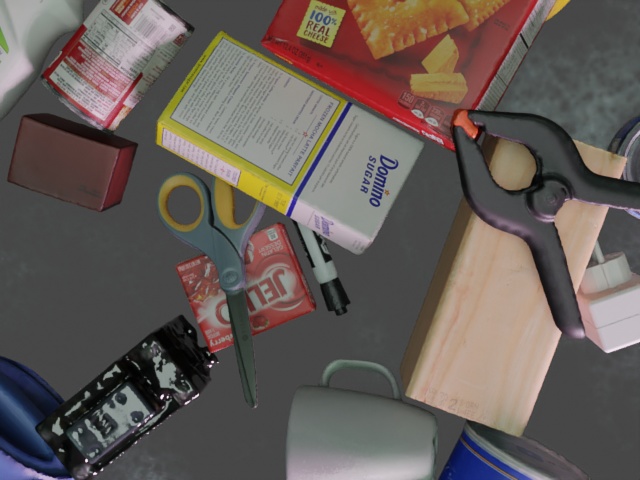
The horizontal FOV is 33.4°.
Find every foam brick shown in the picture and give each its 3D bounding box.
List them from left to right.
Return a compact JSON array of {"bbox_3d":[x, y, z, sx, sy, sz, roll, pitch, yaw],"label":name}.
[{"bbox_3d":[-0.187,-0.059,0.805,0.078,0.051,0.053,19,101,1],"label":"foam brick"}]

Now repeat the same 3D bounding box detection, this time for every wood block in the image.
[{"bbox_3d":[0.135,0.023,0.773,0.090,0.091,0.206,20,95,1],"label":"wood block"}]

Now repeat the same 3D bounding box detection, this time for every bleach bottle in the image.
[{"bbox_3d":[-0.262,-0.125,0.802,0.251,0.068,0.102,-39,90,3],"label":"bleach bottle"}]

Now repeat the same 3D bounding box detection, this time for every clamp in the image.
[{"bbox_3d":[0.148,-0.018,0.705,0.171,0.039,0.120,33,91,-1],"label":"clamp"}]

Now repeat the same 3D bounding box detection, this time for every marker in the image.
[{"bbox_3d":[-0.005,0.001,0.816,0.020,0.020,0.121,-21,93,5],"label":"marker"}]

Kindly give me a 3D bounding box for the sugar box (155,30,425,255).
[{"bbox_3d":[-0.022,-0.071,0.785,0.176,0.048,0.093,31,69,-1],"label":"sugar box"}]

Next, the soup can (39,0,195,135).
[{"bbox_3d":[-0.149,-0.138,0.790,0.068,0.068,0.102,40,95,0],"label":"soup can"}]

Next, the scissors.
[{"bbox_3d":[-0.082,0.023,0.786,0.096,0.016,0.201,-1,69,15],"label":"scissors"}]

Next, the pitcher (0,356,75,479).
[{"bbox_3d":[-0.292,0.211,0.792,0.145,0.149,0.243,42,99,-14],"label":"pitcher"}]

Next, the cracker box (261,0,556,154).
[{"bbox_3d":[0.082,-0.191,0.752,0.164,0.072,0.214,31,97,16],"label":"cracker box"}]

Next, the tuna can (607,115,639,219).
[{"bbox_3d":[0.257,-0.054,0.788,0.086,0.033,0.086,0,94,3],"label":"tuna can"}]

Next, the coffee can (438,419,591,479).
[{"bbox_3d":[0.123,0.216,0.782,0.103,0.103,0.140,26,96,1],"label":"coffee can"}]

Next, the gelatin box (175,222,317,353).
[{"bbox_3d":[-0.056,0.036,0.816,0.089,0.030,0.073,-22,93,5],"label":"gelatin box"}]

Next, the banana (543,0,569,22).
[{"bbox_3d":[0.175,-0.230,0.778,0.069,0.037,0.198,26,96,0],"label":"banana"}]
